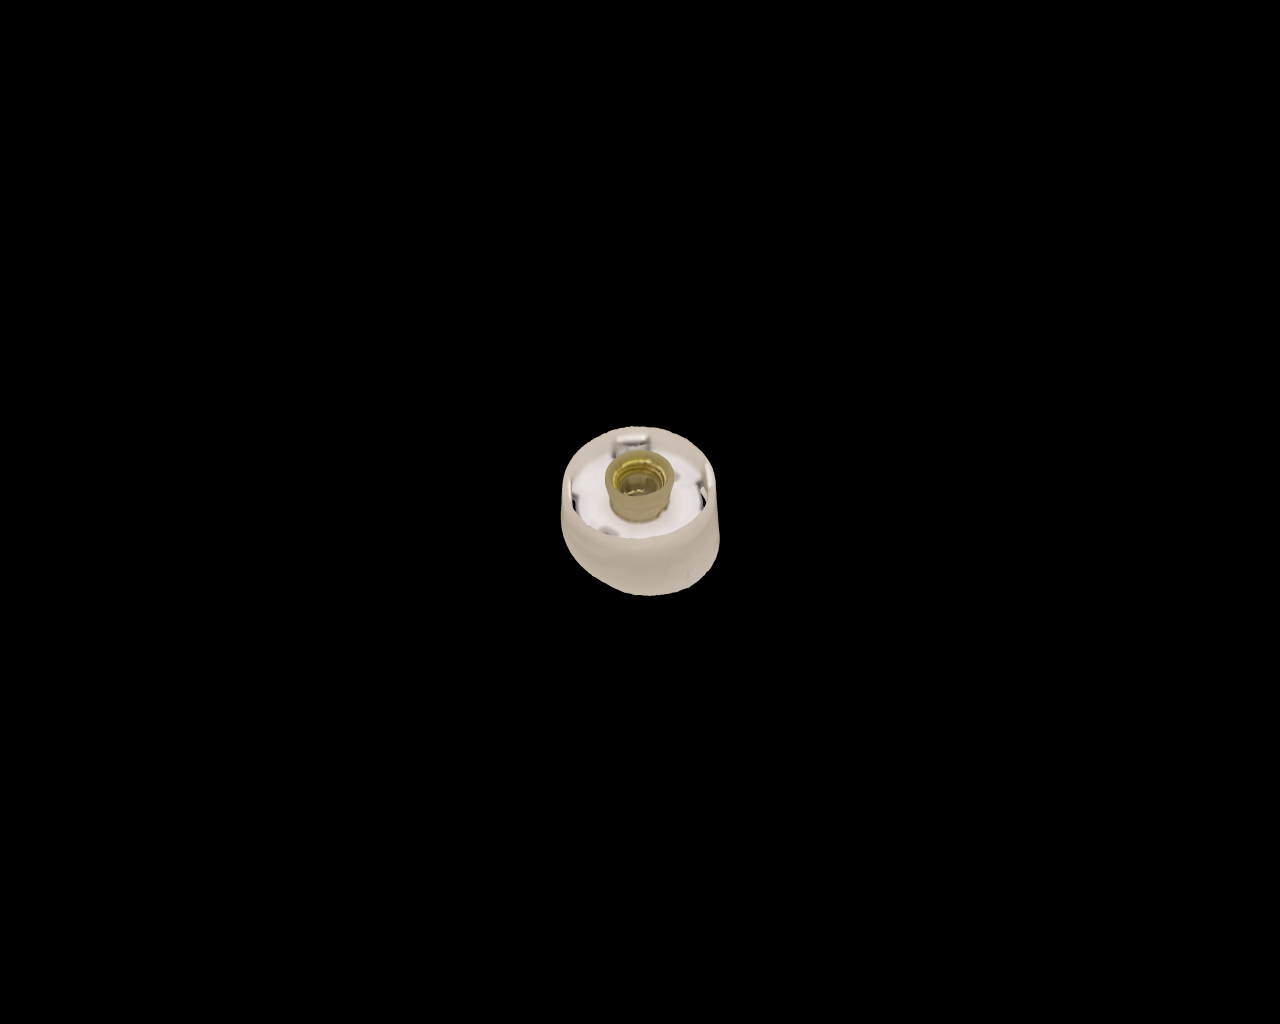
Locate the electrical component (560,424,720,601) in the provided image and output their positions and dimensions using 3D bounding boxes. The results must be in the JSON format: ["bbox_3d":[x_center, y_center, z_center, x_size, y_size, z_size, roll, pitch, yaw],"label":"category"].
[{"bbox_3d":[0.001,-0.003,0.650,0.099,0.099,0.064,0,-40,0],"label":"electrical component"}]
